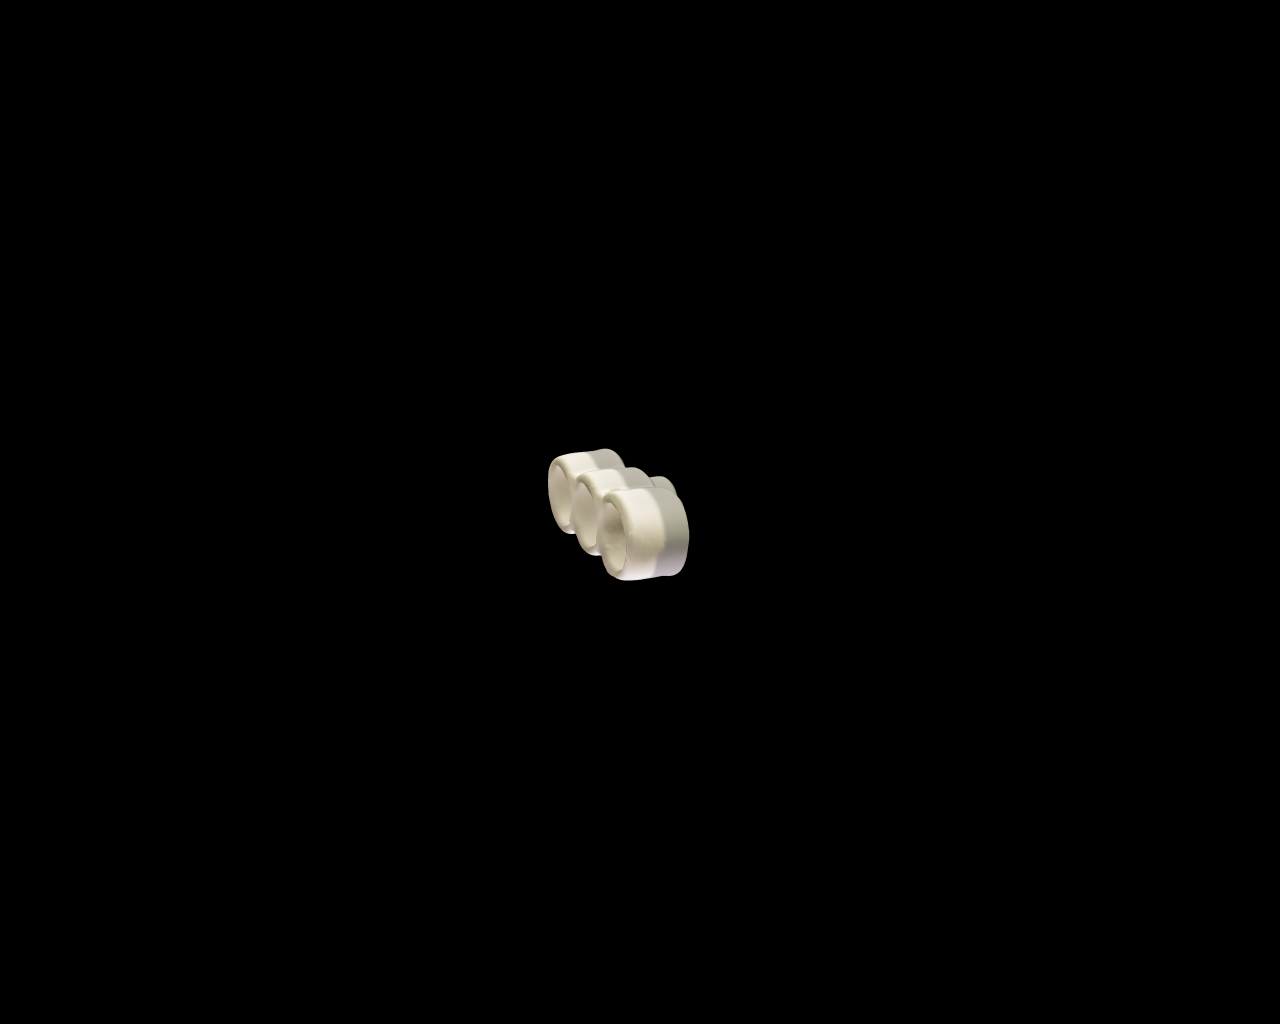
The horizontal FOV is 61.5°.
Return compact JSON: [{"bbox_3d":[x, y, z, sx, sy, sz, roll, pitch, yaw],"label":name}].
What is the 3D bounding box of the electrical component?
[{"bbox_3d":[0.001,-0.003,0.650,0.074,0.052,0.138,-8,20,-22],"label":"electrical component"}]
